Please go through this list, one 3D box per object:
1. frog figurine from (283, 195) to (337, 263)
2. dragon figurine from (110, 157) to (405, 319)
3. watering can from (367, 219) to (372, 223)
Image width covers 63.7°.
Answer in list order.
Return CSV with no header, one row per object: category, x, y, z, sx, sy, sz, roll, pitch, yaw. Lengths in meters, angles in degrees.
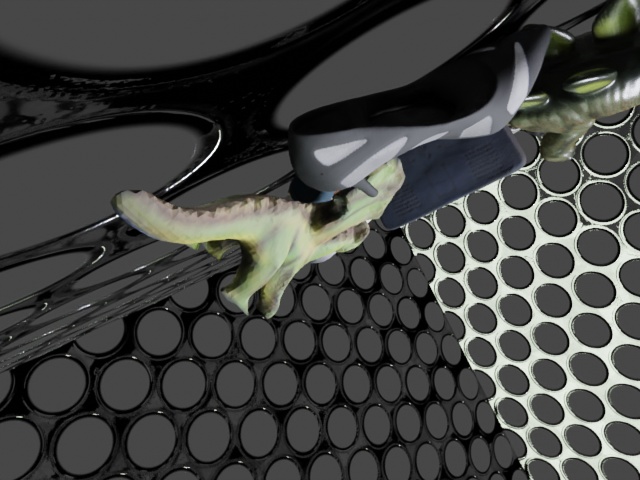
frog figurine,0.003,-0.042,0.835,0.138,0.120,0.162,16,-140,41
dragon figurine,-0.021,-0.030,0.557,0.243,0.123,0.405,-33,165,-1
watering can,0.085,-0.083,0.989,0.348,0.104,0.224,-27,180,-2
